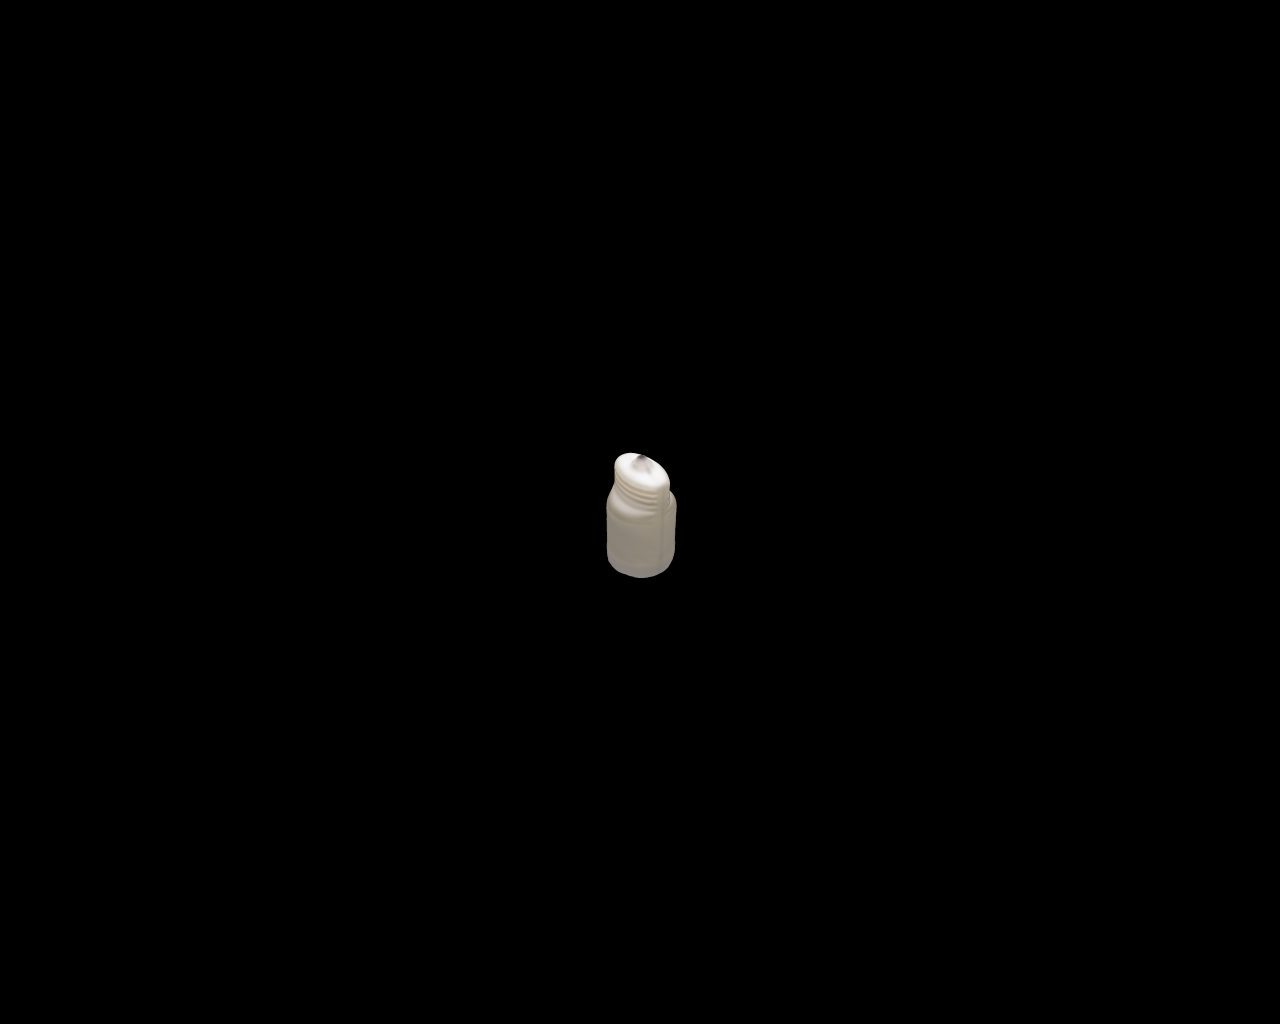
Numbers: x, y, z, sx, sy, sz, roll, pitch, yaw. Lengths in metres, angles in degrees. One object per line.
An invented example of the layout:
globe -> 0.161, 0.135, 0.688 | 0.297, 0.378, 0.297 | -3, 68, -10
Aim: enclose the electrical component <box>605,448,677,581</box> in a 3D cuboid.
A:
electrical component -> 0.001, -0.003, 0.650 | 0.043, 0.080, 0.043 | 0, 39, 0
